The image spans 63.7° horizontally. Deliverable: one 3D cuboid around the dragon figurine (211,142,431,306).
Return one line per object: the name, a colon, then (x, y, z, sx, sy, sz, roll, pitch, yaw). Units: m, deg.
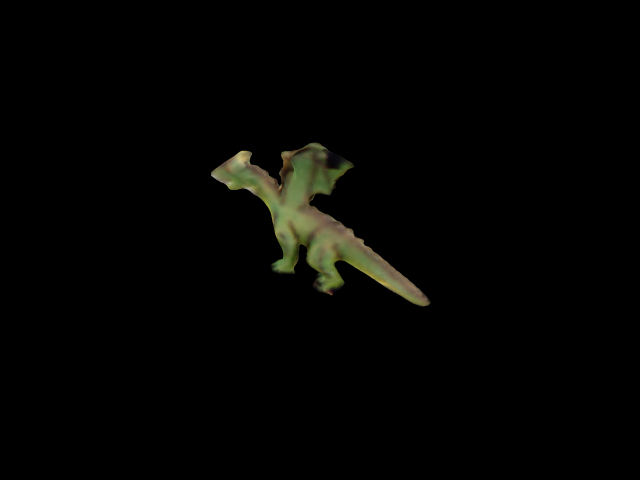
dragon figurine: (0.003, -0.043, 0.850, 0.412, 0.237, 0.125, 18, 46, 19)
